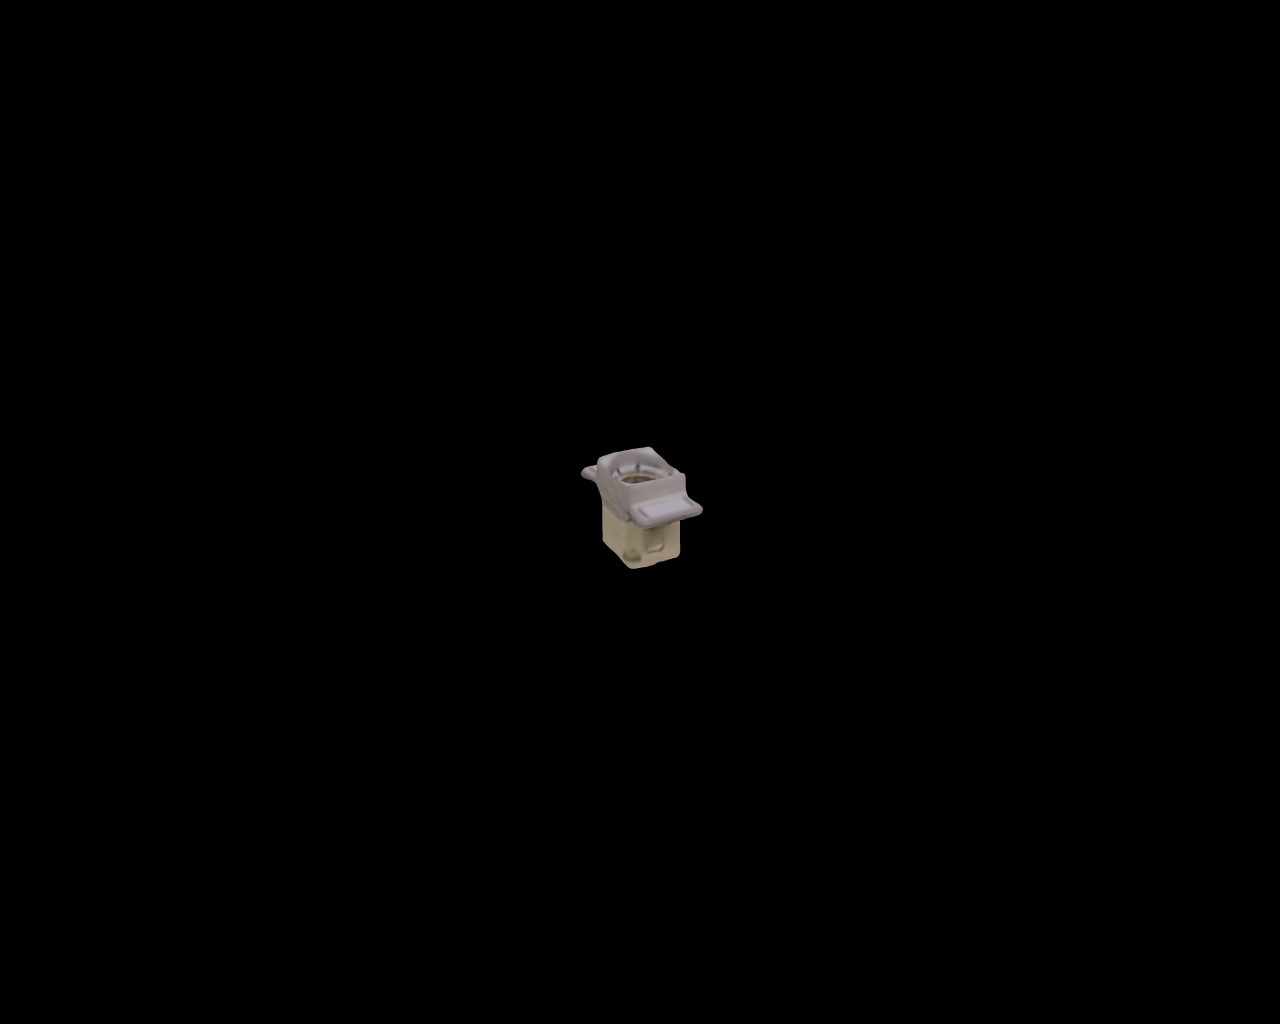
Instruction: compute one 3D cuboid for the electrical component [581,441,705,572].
[{"bbox_3d":[0.001,-0.003,0.650,0.042,0.063,0.081,-14,32,-24],"label":"electrical component"}]
